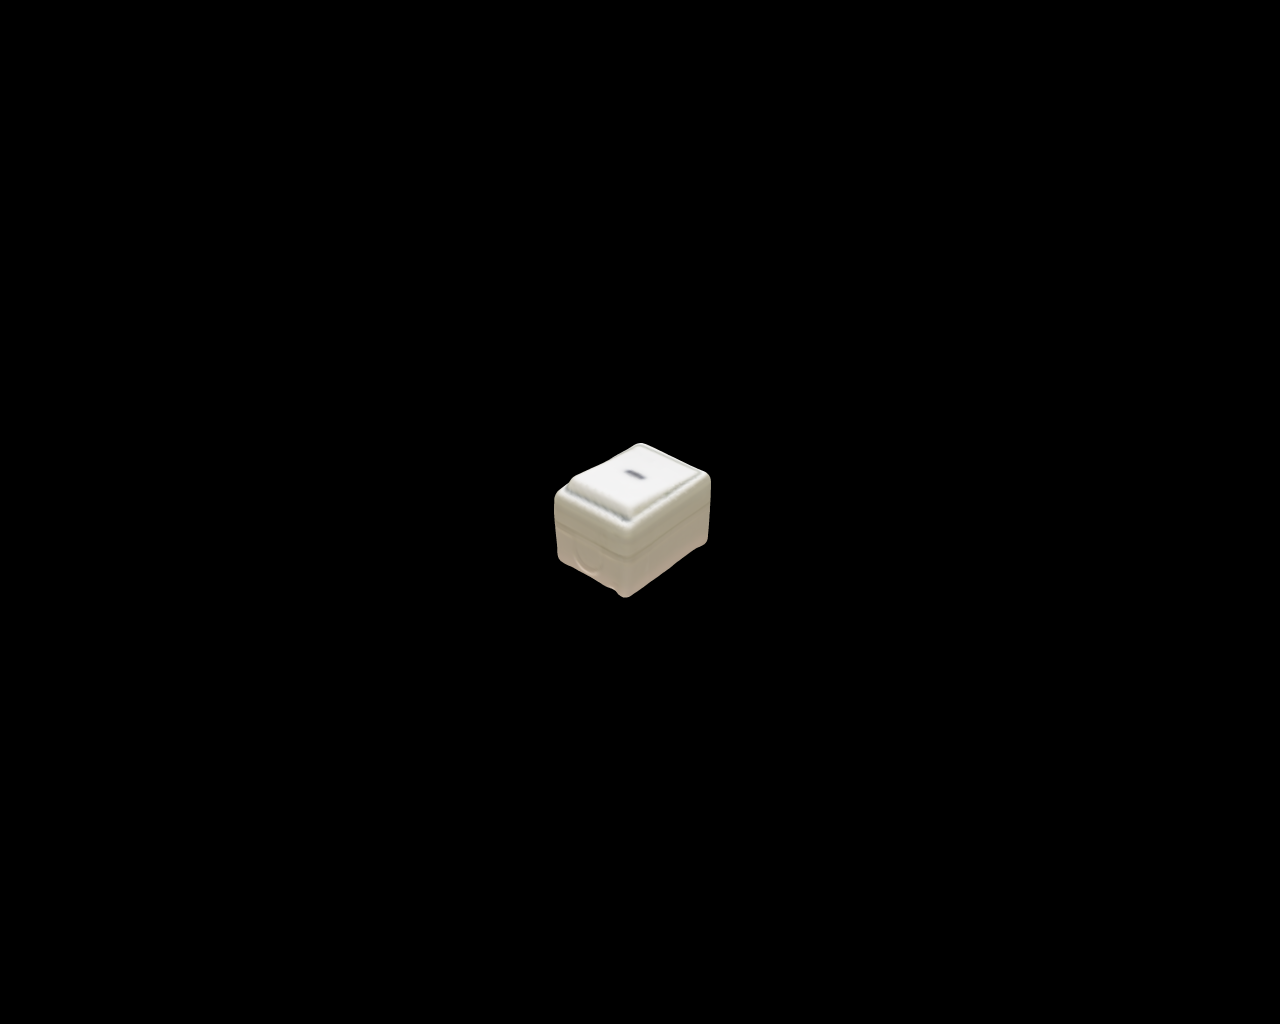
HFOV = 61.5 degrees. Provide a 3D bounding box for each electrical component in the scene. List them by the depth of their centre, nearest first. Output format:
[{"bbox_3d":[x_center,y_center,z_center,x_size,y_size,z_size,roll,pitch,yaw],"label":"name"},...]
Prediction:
[{"bbox_3d":[0.001,-0.003,0.650,0.062,0.061,0.096,27,44,33],"label":"electrical component"}]
